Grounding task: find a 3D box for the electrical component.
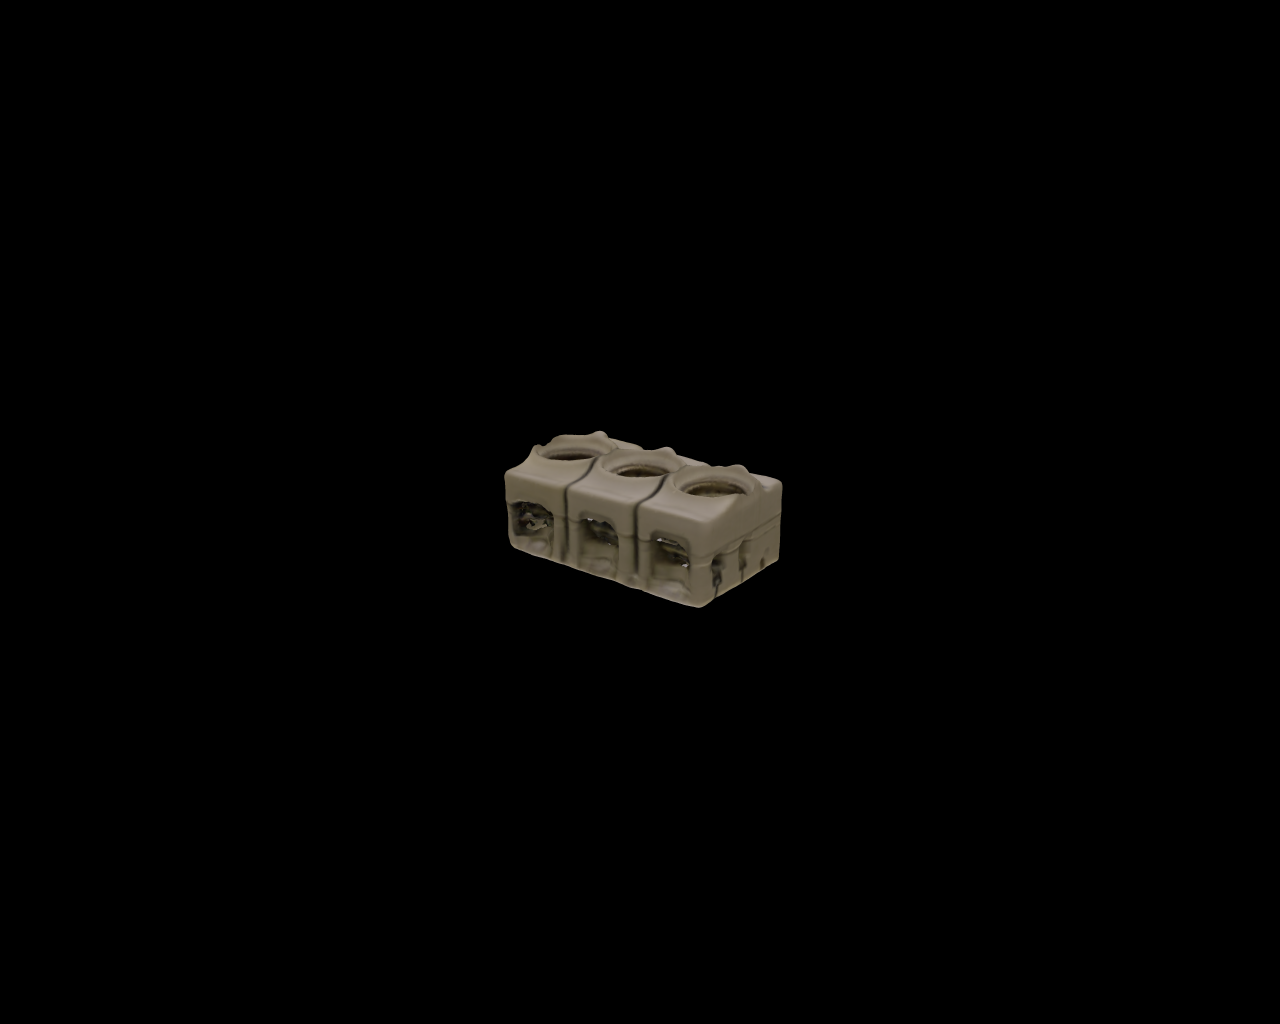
[{"bbox_3d":[0.001,-0.003,0.650,0.150,0.061,0.090,16,27,34],"label":"electrical component"}]
